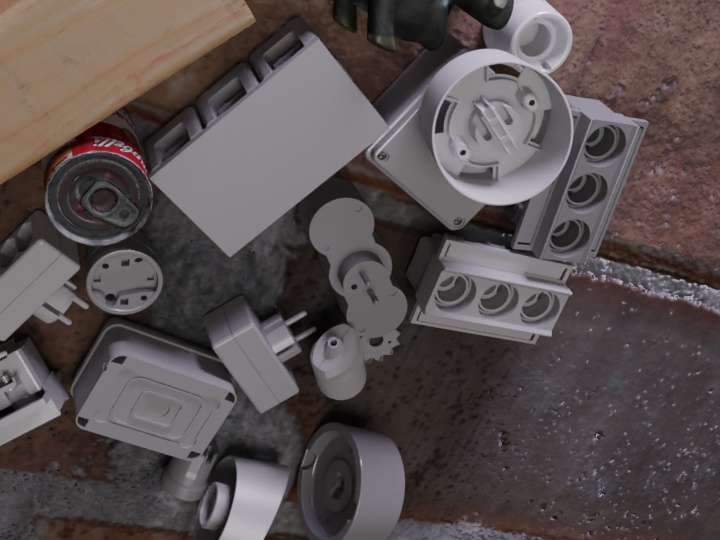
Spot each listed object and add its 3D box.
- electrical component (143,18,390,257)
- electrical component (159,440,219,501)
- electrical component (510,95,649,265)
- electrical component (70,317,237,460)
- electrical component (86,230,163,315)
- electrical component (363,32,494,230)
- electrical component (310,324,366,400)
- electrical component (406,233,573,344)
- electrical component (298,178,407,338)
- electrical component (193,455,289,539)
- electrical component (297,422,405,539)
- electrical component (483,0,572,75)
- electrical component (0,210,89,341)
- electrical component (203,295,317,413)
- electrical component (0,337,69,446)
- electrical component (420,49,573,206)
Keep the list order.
[{"bbox_3d":[-0.070,-0.097,0.774,0.150,0.061,0.089,-38,124,7],"label":"electrical component"},{"bbox_3d":[-0.146,0.168,0.924,0.040,0.040,0.046,18,108,-27],"label":"electrical component"},{"bbox_3d":[0.170,-0.074,0.867,0.079,0.063,0.121,5,118,-21],"label":"electrical component"},{"bbox_3d":[-0.165,0.095,0.861,0.113,0.057,0.078,23,110,-29],"label":"electrical component"},{"bbox_3d":[-0.178,-0.002,0.804,0.055,0.047,0.055,-8,122,-14],"label":"electrical component"},{"bbox_3d":[0.069,-0.104,0.819,0.108,0.056,0.109,-45,123,11],"label":"electrical component"},{"bbox_3d":[-0.018,0.074,0.884,0.043,0.043,0.081,-21,156,-6],"label":"electrical component"},{"bbox_3d":[0.105,0.012,0.897,0.121,0.063,0.078,11,116,-24],"label":"electrical component"},{"bbox_3d":[0.000,0.000,0.848,0.052,0.073,0.138,-25,125,-3],"label":"electrical component"},{"bbox_3d":[-0.102,0.210,0.931,0.064,0.099,0.099,21,111,-21],"label":"electrical component"},{"bbox_3d":[-0.003,0.191,0.946,0.060,0.108,0.108,12,116,-31],"label":"electrical component"},{"bbox_3d":[0.126,-0.175,0.800,0.055,0.047,0.055,-8,122,-14],"label":"electrical component"},{"bbox_3d":[-0.236,0.014,0.795,0.083,0.047,0.076,-42,125,9],"label":"electrical component"},{"bbox_3d":[-0.072,0.059,0.877,0.076,0.047,0.083,-30,124,0],"label":"electrical component"},{"bbox_3d":[-0.294,0.105,0.819,0.121,0.078,0.063,-27,102,-1],"label":"electrical component"},{"bbox_3d":[0.093,-0.102,0.753,0.099,0.064,0.099,-8,122,-13],"label":"electrical component"}]
